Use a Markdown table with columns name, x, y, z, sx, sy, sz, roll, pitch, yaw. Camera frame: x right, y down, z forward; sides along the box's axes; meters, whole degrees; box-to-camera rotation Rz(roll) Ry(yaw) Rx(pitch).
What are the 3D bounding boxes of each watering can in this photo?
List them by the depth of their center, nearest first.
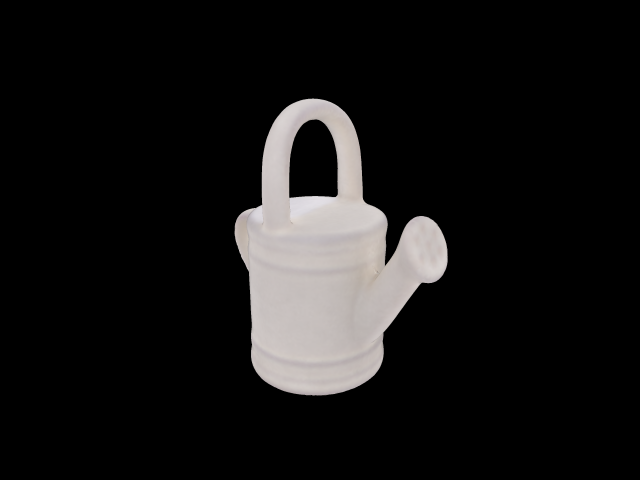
| name | x | y | z | sx | sy | sz | roll | pitch | yaw |
| --- | --- | --- | --- | --- | --- | --- | --- | --- | --- |
| watering can | 0.005 | 0.001 | 0.402 | 0.172 | 0.194 | 0.101 | 7 | 21 | 18 |
